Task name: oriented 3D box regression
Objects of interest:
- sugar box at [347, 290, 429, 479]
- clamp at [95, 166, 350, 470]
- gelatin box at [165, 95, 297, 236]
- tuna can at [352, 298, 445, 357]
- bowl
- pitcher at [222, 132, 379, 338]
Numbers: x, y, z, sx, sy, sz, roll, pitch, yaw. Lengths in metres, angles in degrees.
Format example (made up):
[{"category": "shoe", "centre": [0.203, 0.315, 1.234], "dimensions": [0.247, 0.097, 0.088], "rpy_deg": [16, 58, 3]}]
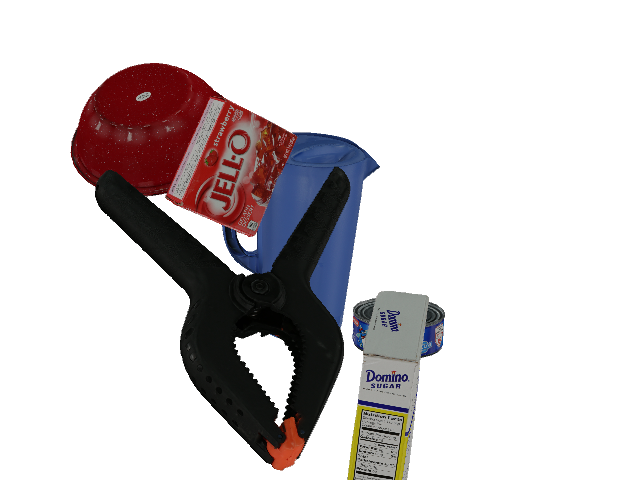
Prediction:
[{"category": "sugar box", "centre": [0.048, 0.135, 0.805], "dimensions": [0.048, 0.176, 0.093], "rpy_deg": [6, 28, 8]}, {"category": "clamp", "centre": [-0.050, 0.033, 0.628], "dimensions": [0.164, 0.210, 0.036], "rpy_deg": [3, -38, -14]}, {"category": "gelatin box", "centre": [-0.068, -0.057, 0.825], "dimensions": [0.073, 0.089, 0.030], "rpy_deg": [24, -1, -37]}, {"category": "tuna can", "centre": [0.072, 0.081, 0.994], "dimensions": [0.086, 0.034, 0.086], "rpy_deg": [1, 14, 0]}, {"category": "bowl", "centre": [-0.160, -0.116, 0.995], "dimensions": [0.162, 0.162, 0.055], "rpy_deg": [0, -42, 7]}, {"category": "pitcher", "centre": [-0.029, -0.003, 1.300], "dimensions": [0.149, 0.243, 0.144], "rpy_deg": [17, 25, 28]}]
